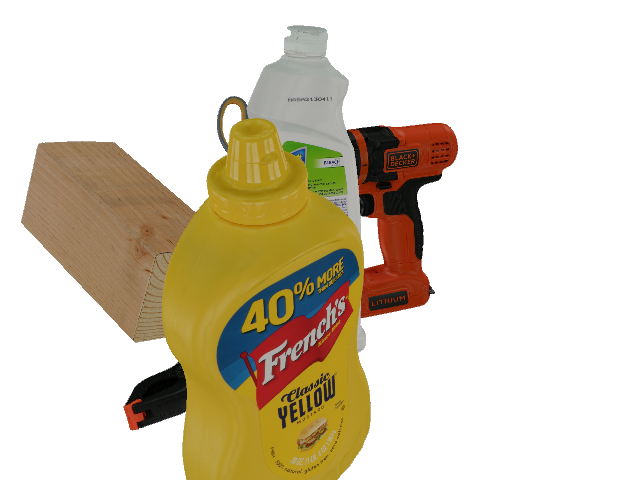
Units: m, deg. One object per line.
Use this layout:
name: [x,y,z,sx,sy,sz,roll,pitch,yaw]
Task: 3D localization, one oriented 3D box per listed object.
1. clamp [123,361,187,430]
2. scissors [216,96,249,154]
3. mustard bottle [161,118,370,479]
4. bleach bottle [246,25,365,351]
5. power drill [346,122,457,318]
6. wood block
clamp: [-0.130,0.146,1.121,0.120,0.039,0.171,-10,19,36]
scissors: [-0.063,-0.067,1.200,0.096,0.202,0.016,-12,-6,-15]
mustard bottle: [-0.022,0.034,0.470,0.096,0.192,0.058,-27,42,-30]
bleach bottle: [-0.010,-0.034,0.807,0.102,0.251,0.068,-7,21,-29]
power drill: [0.044,-0.019,1.033,0.184,0.188,0.057,-8,27,-19]
wood block: [-0.181,-0.006,0.983,0.090,0.091,0.206,-6,34,-45]
